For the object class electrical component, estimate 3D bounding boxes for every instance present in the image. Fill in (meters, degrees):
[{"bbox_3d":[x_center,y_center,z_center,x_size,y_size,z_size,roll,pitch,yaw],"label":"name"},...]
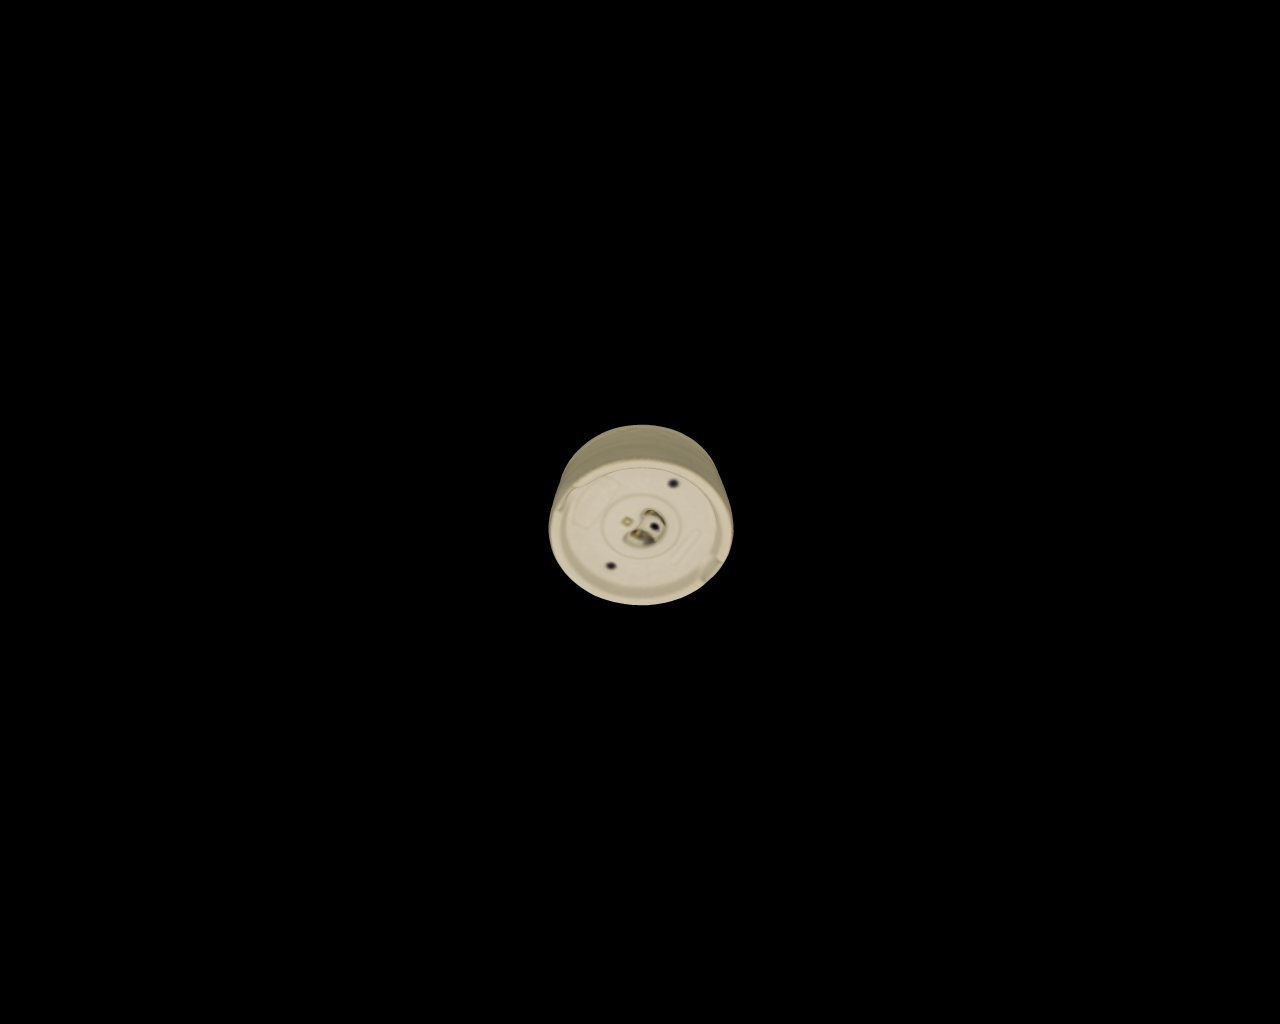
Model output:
[{"bbox_3d":[0.001,-0.003,0.650,0.108,0.108,0.060,0,35,0],"label":"electrical component"}]
